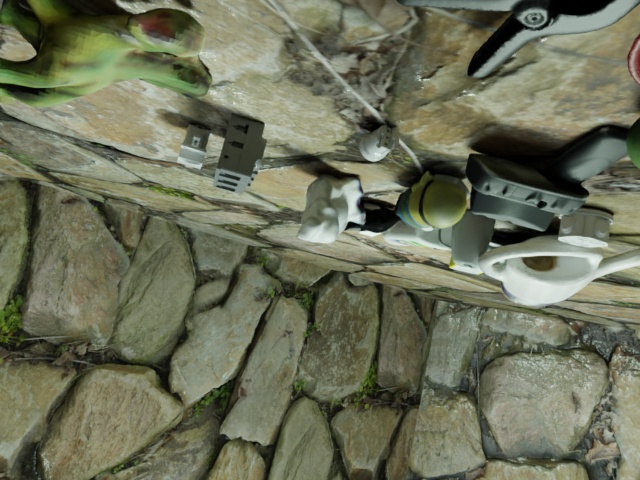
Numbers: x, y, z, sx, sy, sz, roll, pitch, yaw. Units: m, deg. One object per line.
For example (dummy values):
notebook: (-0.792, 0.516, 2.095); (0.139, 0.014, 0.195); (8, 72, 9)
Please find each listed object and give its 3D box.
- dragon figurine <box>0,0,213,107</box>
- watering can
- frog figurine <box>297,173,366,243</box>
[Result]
dragon figurine: (-0.252, -0.195, 0.607); (0.242, 0.123, 0.410); (9, -4, -30)
watering can: (0.477, 0.053, 0.974); (0.347, 0.106, 0.220); (-1, -23, 12)
frog figurine: (0.003, -0.048, 0.957); (0.124, 0.134, 0.162); (40, 54, 21)
